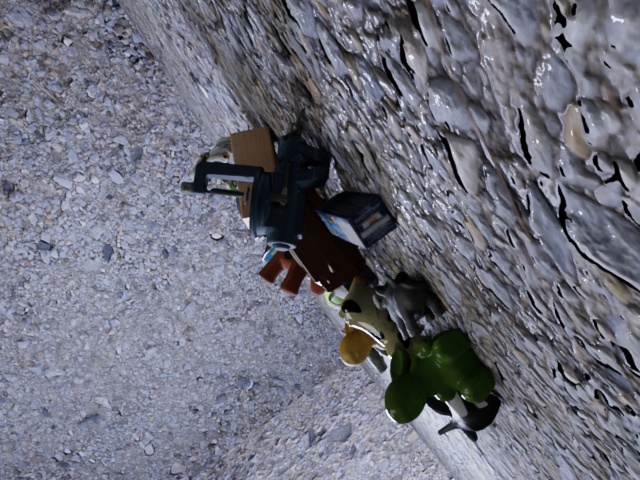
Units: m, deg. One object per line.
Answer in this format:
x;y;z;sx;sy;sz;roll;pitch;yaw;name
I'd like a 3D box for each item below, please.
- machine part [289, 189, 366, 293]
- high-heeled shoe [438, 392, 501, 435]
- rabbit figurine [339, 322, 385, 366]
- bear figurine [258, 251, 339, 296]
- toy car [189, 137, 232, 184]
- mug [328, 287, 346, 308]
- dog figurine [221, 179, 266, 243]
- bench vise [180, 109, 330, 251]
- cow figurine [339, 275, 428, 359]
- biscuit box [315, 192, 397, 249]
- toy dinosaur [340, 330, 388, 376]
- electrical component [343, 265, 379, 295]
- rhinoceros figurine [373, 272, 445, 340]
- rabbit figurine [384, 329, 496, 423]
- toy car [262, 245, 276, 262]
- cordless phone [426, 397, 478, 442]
-0.002;-0.003;1.062;0.201;0.087;0.201;55;-170;0;machine part
0.247;0.245;0.997;0.086;0.145;0.249;25;-146;-25;high-heeled shoe
0.108;0.204;1.195;0.121;0.173;0.162;52;169;-17;rabbit figurine
-0.022;0.083;1.221;0.120;0.132;0.195;25;167;42;bear figurine
-0.261;-0.194;1.314;0.056;0.073;0.202;33;152;-23;toy car
0.076;0.122;1.306;0.107;0.109;0.080;25;148;49;mug
-0.179;-0.112;1.407;0.219;0.108;0.191;59;176;3;dog figurine
-0.107;-0.098;0.890;0.129;0.241;0.223;73;-158;-88;bench vise
0.127;0.166;1.043;0.195;0.127;0.085;26;165;21;cow figurine
0.053;-0.037;0.871;0.059;0.063;0.203;56;173;-14;biscuit box
0.147;0.265;1.480;0.192;0.131;0.404;52;166;14;toy dinosaur
0.089;0.097;1.201;0.048;0.075;0.119;50;176;32;electrical component
0.142;0.108;0.923;0.112;0.073;0.190;53;172;4;rhinoceros figurine
0.170;0.226;0.895;0.121;0.170;0.159;56;172;-11;rabbit figurine
-0.058;0.011;1.312;0.109;0.161;0.103;-44;43;49;toy car
0.271;0.342;1.145;0.184;0.089;0.147;54;174;-31;cordless phone
